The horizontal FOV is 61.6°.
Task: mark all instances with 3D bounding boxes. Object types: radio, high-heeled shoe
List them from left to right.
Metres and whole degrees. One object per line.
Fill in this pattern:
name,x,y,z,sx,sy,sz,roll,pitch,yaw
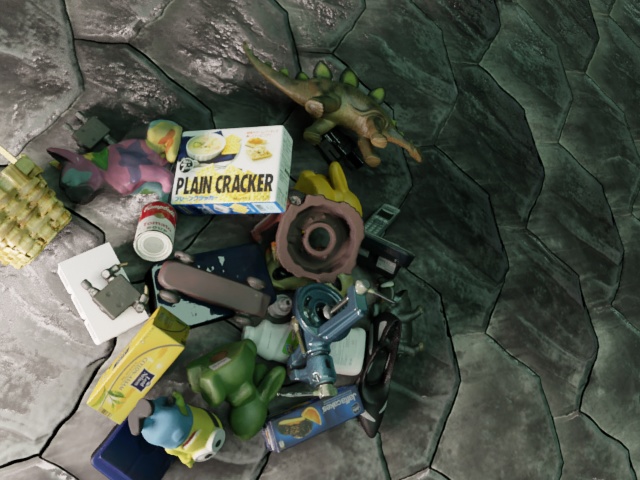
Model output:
radio,-0.209,0.090,1.021,0.229,0.073,0.131,-12,81,-31
high-heeled shoe,0.131,0.275,1.099,0.086,0.145,0.248,4,72,-25

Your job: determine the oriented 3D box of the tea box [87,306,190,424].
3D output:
tea box,-0.296,0.203,0.887,0.068,0.098,0.169,40,92,-13

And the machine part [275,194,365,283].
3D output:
machine part,-0.002,-0.003,1.045,0.179,0.056,0.179,-1,94,-12

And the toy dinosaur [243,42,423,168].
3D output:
toy dinosaur,0.025,-0.296,1.170,0.471,0.105,0.198,27,46,-7

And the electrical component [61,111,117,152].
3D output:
electrical component,-0.434,-0.198,1.017,0.094,0.021,0.063,40,62,-13

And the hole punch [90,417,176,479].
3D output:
hole punch,-0.300,0.349,0.891,0.142,0.092,0.116,41,58,-7

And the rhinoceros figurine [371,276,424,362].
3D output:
rhinoceros figurine,0.166,0.173,1.195,0.112,0.073,0.190,-3,78,-17

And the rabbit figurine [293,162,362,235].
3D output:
rabbit figurine,0.019,-0.082,1.183,0.173,0.122,0.162,10,61,-39

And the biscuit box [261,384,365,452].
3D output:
biscuit box,-0.013,0.345,1.054,0.203,0.059,0.063,-15,83,-30

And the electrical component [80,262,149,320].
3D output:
electrical component,-0.336,0.087,0.897,0.078,0.045,0.102,-40,95,-32

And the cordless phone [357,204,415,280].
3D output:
cordless phone,0.162,-0.010,1.222,0.147,0.088,0.184,26,44,18

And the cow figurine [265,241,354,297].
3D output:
cow figurine,-0.019,0.079,1.114,0.195,0.085,0.127,9,73,-21

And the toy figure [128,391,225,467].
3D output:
toy figure,-0.231,0.304,0.888,0.180,0.082,0.089,41,20,-39

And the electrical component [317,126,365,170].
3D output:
electrical component,0.046,-0.203,1.237,0.119,0.075,0.048,51,58,-9

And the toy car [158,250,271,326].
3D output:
toy car,-0.187,0.089,0.958,0.202,0.053,0.089,20,71,-16

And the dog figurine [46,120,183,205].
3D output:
dog figurine,-0.375,-0.149,0.984,0.219,0.108,0.191,10,76,-22

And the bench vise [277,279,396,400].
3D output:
bench vise,0.017,0.157,0.960,0.129,0.240,0.224,21,45,-26

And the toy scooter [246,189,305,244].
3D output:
toy scooter,-0.126,-0.073,1.100,0.184,0.075,0.135,33,89,10

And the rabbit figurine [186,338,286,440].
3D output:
rabbit figurine,-0.148,0.278,0.994,0.159,0.121,0.170,-31,110,-37
